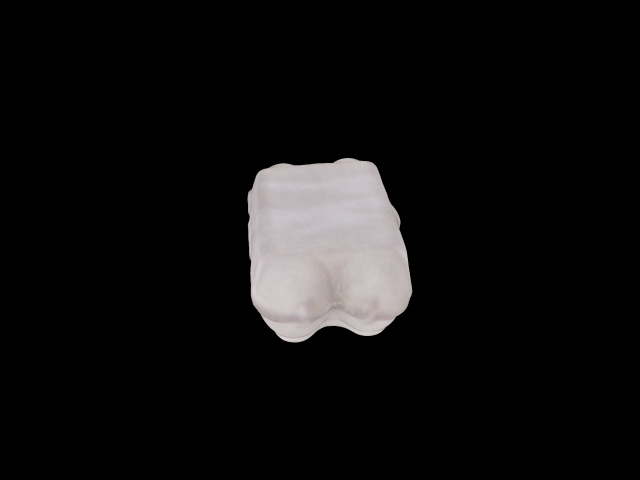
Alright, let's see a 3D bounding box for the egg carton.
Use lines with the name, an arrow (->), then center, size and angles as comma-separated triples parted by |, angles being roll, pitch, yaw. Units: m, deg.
egg carton -> 0.004, 0.001, 0.400 | 0.107, 0.069, 0.150 | -5, 40, -6
